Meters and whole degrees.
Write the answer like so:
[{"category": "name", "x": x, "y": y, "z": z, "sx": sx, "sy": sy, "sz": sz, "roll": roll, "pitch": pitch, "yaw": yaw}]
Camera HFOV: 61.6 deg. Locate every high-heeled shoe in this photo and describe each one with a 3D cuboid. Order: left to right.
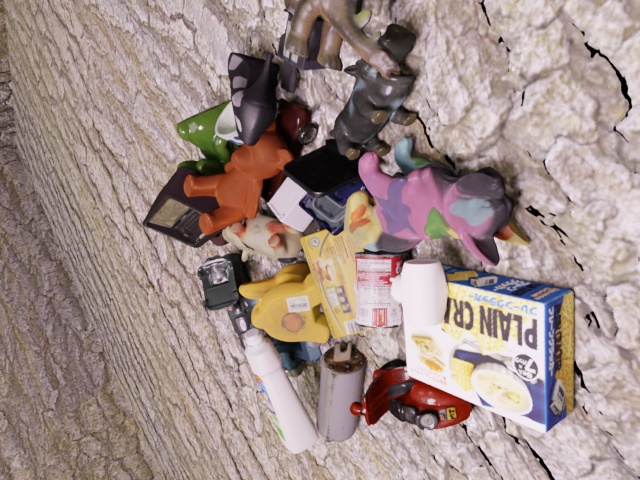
[{"category": "high-heeled shoe", "x": -0.118, "y": -0.232, "z": 0.893, "sx": 0.249, "sy": 0.086, "sz": 0.145, "roll": -144, "pitch": 67, "yaw": -69}]

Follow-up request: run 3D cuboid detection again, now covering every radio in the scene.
[{"category": "radio", "x": -0.260, "y": -0.057, "z": 1.070, "sx": 0.230, "sy": 0.131, "sz": 0.073, "roll": -23, "pitch": 44, "yaw": 60}]

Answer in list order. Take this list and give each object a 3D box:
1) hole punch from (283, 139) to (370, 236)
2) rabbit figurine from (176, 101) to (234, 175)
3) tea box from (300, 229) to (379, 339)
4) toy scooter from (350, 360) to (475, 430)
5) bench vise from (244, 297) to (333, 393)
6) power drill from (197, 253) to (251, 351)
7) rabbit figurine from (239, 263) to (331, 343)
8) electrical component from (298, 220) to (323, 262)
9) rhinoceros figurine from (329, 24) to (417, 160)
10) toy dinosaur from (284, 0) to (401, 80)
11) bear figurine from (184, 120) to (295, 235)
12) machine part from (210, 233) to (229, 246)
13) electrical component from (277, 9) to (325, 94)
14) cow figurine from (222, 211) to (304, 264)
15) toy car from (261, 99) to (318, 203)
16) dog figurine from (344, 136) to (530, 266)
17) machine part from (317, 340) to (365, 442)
[{"category": "hole punch", "x": 0.023, "y": -0.080, "z": 0.803, "sx": 0.142, "sy": 0.116, "sz": 0.092, "roll": 41, "pitch": 156, "yaw": 48}, {"category": "rabbit figurine", "x": -0.193, "y": -0.168, "z": 1.046, "sx": 0.121, "sy": 0.159, "sz": 0.170, "roll": -4, "pitch": 117, "yaw": 45}, {"category": "tea box", "x": 0.046, "y": 0.058, "z": 0.840, "sx": 0.098, "sy": 0.068, "sz": 0.169, "roll": -16, "pitch": 91, "yaw": 22}, {"category": "toy scooter", "x": 0.124, "y": 0.234, "z": 0.787, "sx": 0.184, "sy": 0.135, "sz": 0.075, "roll": 5, "pitch": 108, "yaw": 52}, {"category": "bench vise", "x": -0.063, "y": 0.192, "z": 1.041, "sx": 0.241, "sy": 0.129, "sz": 0.223, "roll": 6, "pitch": 113, "yaw": 57}, {"category": "power drill", "x": -0.181, "y": 0.127, "z": 1.137, "sx": 0.207, "sy": 0.086, "sz": 0.232, "roll": 50, "pitch": -156, "yaw": -71}, {"category": "rabbit figurine", "x": -0.053, "y": 0.103, "z": 0.947, "sx": 0.173, "sy": 0.162, "sz": 0.121, "roll": -83, "pitch": -25, "yaw": -62}, {"category": "electrical component", "x": -0.003, "y": -0.003, "z": 0.930, "sx": 0.102, "sy": 0.045, "sz": 0.078, "roll": -39, "pitch": 75, "yaw": 53}, {"category": "rhinoceros figurine", "x": 0.075, "y": -0.193, "z": 0.722, "sx": 0.112, "sy": 0.073, "sz": 0.190, "roll": 65, "pitch": 148, "yaw": 27}, {"category": "toy dinosaur", "x": -0.006, "y": -0.383, "z": 0.691, "sx": 0.198, "sy": 0.105, "sz": 0.472, "roll": -46, "pitch": 59, "yaw": 32}, {"category": "bear figurine", "x": -0.133, "y": -0.108, "z": 0.898, "sx": 0.196, "sy": 0.132, "sz": 0.120, "roll": -47, "pitch": 63, "yaw": 51}, {"category": "machine part", "x": -0.228, "y": -0.077, "z": 1.195, "sx": 0.180, "sy": 0.056, "sz": 0.179, "roll": 29, "pitch": 128, "yaw": 44}, {"category": "electrical component", "x": -0.027, "y": -0.289, "z": 0.830, "sx": 0.075, "sy": 0.048, "sz": 0.119, "roll": 39, "pitch": 134, "yaw": 38}, {"category": "cow figurine", "x": -0.110, "y": -0.005, "z": 1.031, "sx": 0.195, "sy": 0.085, "sz": 0.127, "roll": 14, "pitch": 153, "yaw": 36}, {"category": "toy car", "x": -0.063, "y": -0.148, "z": 0.940, "sx": 0.089, "sy": 0.053, "sz": 0.202, "roll": 41, "pitch": 132, "yaw": 22}, {"category": "dog figurine", "x": 0.143, "y": -0.025, "z": 0.673, "sx": 0.219, "sy": 0.108, "sz": 0.191, "roll": 40, "pitch": 134, "yaw": 33}, {"category": "machine part", "x": 0.037, "y": 0.280, "z": 0.978, "sx": 0.079, "sy": 0.079, "sz": 0.242, "roll": 32, "pitch": 129, "yaw": 43}]
